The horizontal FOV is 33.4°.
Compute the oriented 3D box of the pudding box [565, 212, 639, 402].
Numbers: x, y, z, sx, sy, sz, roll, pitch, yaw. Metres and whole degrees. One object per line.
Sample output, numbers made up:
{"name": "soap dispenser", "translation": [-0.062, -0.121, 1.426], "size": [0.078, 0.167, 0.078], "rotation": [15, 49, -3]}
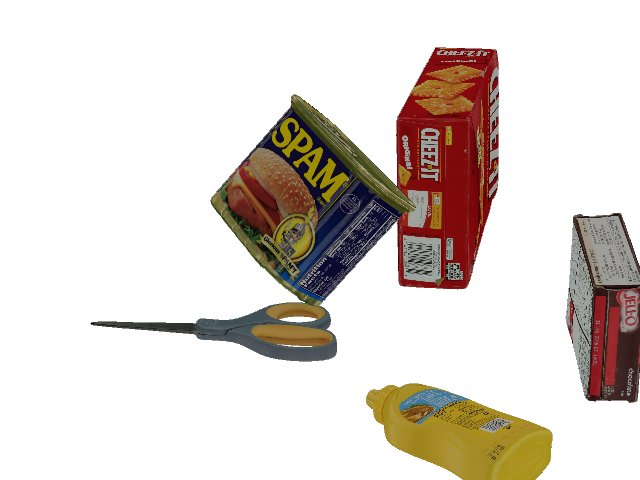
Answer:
{"name": "pudding box", "translation": [0.196, 0.044, 0.737], "size": [0.039, 0.090, 0.113], "rotation": [-1, 27, 4]}

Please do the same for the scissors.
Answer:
{"name": "scissors", "translation": [-0.079, 0.067, 0.886], "size": [0.202, 0.016, 0.096], "rotation": [8, 22, 16]}

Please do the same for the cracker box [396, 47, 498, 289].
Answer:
{"name": "cracker box", "translation": [0.124, -0.074, 1.005], "size": [0.072, 0.164, 0.213], "rotation": [4, 27, 15]}

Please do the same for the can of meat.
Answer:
{"name": "can of meat", "translation": [-0.008, -0.023, 0.637], "size": [0.057, 0.084, 0.102], "rotation": [30, 16, -51]}

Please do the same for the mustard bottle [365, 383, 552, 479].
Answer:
{"name": "mustard bottle", "translation": [0.119, 0.181, 1.029], "size": [0.096, 0.058, 0.192], "rotation": [-17, 25, -42]}
